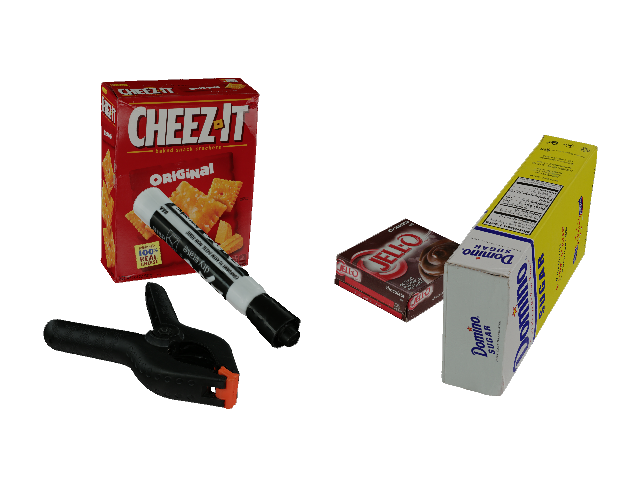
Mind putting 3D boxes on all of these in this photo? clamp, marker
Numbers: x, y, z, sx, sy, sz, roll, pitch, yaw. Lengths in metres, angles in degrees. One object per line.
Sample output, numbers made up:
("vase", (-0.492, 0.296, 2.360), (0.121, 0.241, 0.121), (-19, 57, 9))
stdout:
("clamp", (-0.124, 0.082, 0.866), (0.172, 0.039, 0.120), (22, 36, 26))
("marker", (-0.053, 0.014, 0.546), (0.121, 0.020, 0.020), (41, 22, 28))

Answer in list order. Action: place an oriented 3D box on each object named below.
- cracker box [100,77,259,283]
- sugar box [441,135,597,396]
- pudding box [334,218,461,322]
("cracker box", (-0.158, -0.068, 1.191), (0.164, 0.214, 0.072), (-6, 26, -26))
("sugar box", (0.131, 0.012, 0.687), (0.048, 0.093, 0.176), (13, 37, 23))
("pudding box", (0.082, 0.027, 1.029), (0.090, 0.039, 0.113), (28, 35, 32))
